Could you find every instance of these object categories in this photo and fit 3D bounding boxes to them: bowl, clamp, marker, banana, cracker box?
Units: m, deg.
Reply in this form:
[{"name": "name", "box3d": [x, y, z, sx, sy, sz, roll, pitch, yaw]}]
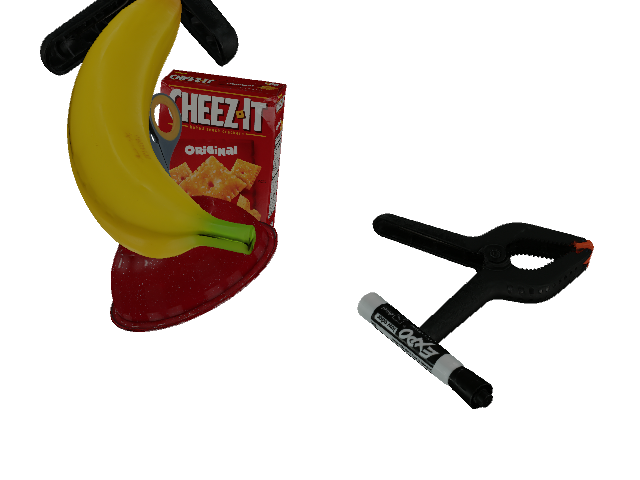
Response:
[{"name": "bowl", "box3d": [-0.120, 0.008, 0.917, 0.162, 0.055, 0.162, -22, 25, 11]}, {"name": "clamp", "box3d": [0.163, 0.033, 1.024, 0.210, 0.164, 0.036, -2, -43, -5]}, {"name": "marker", "box3d": [0.067, 0.070, 0.688, 0.020, 0.020, 0.121, 0, 27, -40]}, {"name": "banana", "box3d": [-0.084, -0.055, 0.500, 0.069, 0.037, 0.198, -5, 46, -16]}, {"name": "clamp", "box3d": [-0.094, -0.158, 0.683, 0.120, 0.171, 0.039, 9, -43, 11]}, {"name": "cracker box", "box3d": [-0.140, -0.116, 1.478, 0.164, 0.214, 0.072, 8, 22, 5]}]

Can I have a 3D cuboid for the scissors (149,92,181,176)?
[{"name": "scissors", "box3d": [-0.164, -0.077, 1.180, 0.016, 0.201, 0.096, -15, 20, 47]}]
